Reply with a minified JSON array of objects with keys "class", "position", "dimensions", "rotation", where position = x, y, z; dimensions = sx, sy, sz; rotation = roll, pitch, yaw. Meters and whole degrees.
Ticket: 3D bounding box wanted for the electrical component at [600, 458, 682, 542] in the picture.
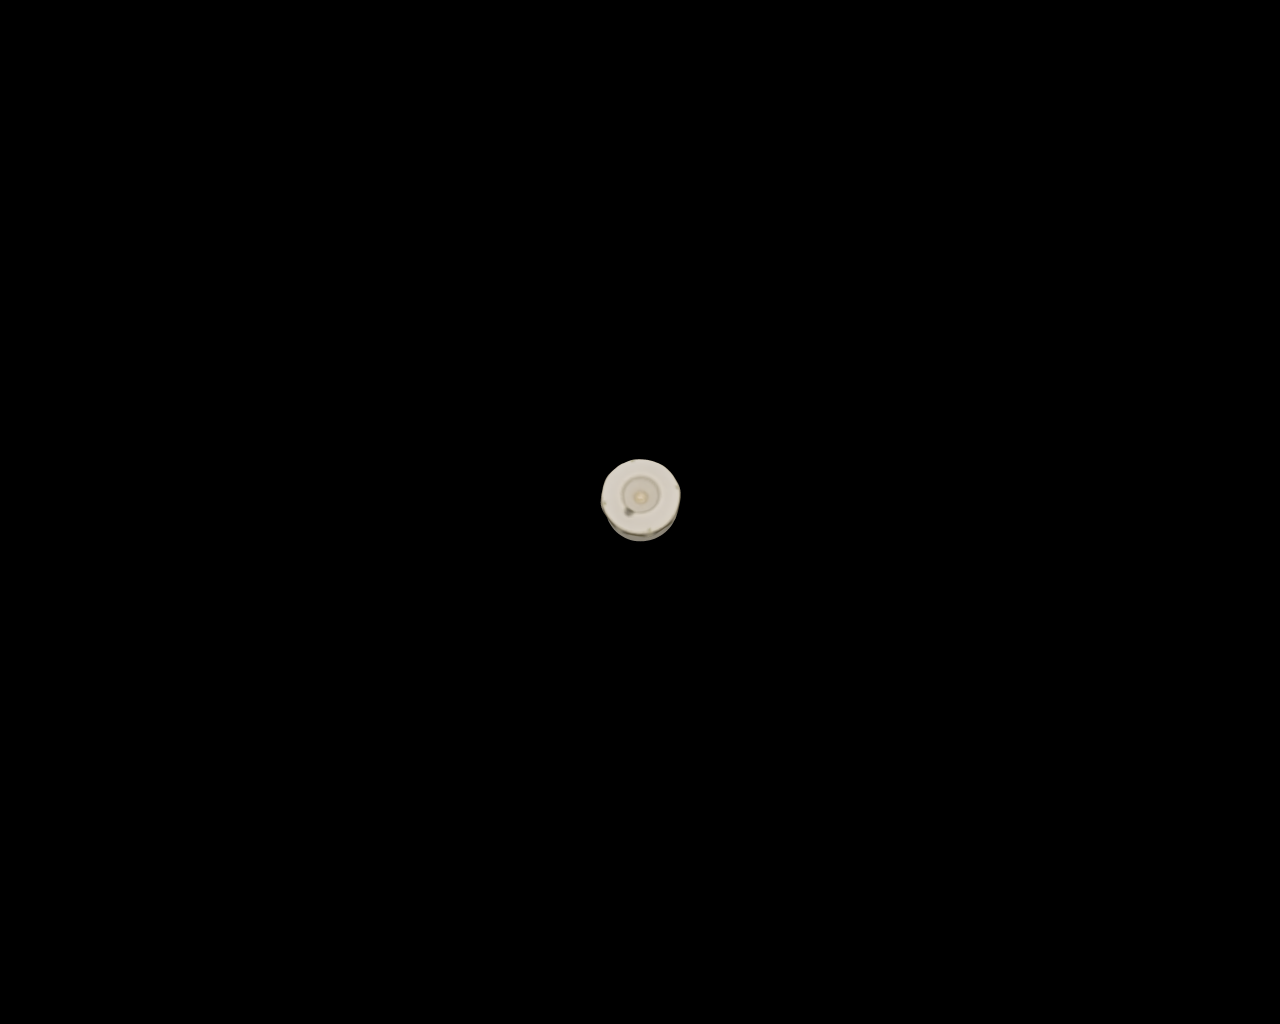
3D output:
[{"class":"electrical component","position":[0.001,-0.003,0.650],"dimensions":[0.048,0.048,0.062],"rotation":[0,-15,0]}]
